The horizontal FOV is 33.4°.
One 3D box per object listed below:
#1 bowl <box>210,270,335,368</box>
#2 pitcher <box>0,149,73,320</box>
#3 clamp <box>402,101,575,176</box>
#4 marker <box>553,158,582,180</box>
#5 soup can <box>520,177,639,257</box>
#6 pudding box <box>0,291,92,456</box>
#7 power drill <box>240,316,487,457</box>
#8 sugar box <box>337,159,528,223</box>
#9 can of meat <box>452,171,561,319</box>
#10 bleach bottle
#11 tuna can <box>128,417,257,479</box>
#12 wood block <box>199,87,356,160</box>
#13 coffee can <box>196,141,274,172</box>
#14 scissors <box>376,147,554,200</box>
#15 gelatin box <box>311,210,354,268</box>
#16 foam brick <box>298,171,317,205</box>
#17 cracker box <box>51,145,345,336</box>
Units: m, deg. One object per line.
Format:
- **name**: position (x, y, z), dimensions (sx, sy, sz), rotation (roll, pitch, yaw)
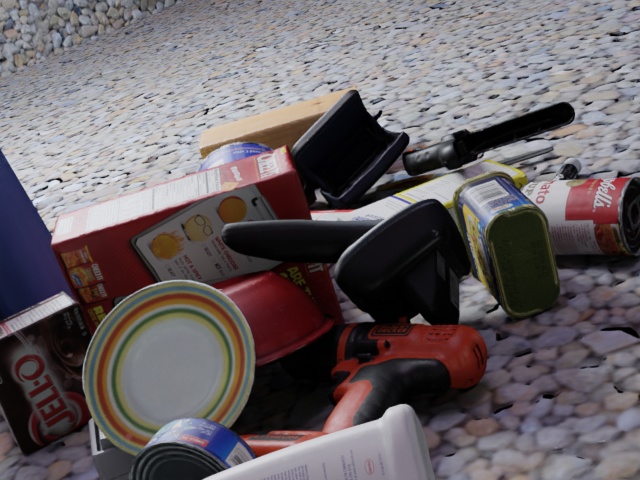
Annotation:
- **bowl**: position (-0.072, 0.064, 0.842), dimensions (0.162, 0.055, 0.162), rotation (-18, 6, 2)
- **pitcher**: position (-0.304, 0.025, 0.986), dimensions (0.149, 0.243, 0.144), rotation (-3, 28, 46)
- **clamp**: position (0.142, -0.094, 1.122), dimensions (0.164, 0.036, 0.210), rotation (-22, 5, -33)
- **marker**: position (0.238, -0.051, 1.073), dimensions (0.020, 0.020, 0.121), rotation (-3, 25, 32)
- **soup can**: position (0.230, -0.020, 0.935), dimensions (0.102, 0.068, 0.068), rotation (0, 27, 39)
- **pudding box**: position (-0.231, 0.112, 0.899), dimensions (0.089, 0.113, 0.039), rotation (-27, 27, -23)
- **power drill**: position (0.007, 0.119, 0.776), dimensions (0.185, 0.057, 0.187), rotation (-7, 24, 38)
- **sugar box**: position (0.115, -0.027, 1.069), dimensions (0.176, 0.048, 0.093), rotation (-23, 19, -11)
- **can of meat**: position (0.156, 0.004, 0.888), dimensions (0.057, 0.102, 0.084), rotation (-19, 23, -3)
- **bleach bottle**: position (-0.053, 0.178, 0.632), dimensions (0.251, 0.068, 0.102), rotation (-16, 61, 8)
- **tuna can**: position (-0.080, 0.160, 0.701), dimensions (0.086, 0.086, 0.033), rotation (-7, 22, 25)
- **wood block**: position (-0.040, -0.116, 1.349), dimensions (0.206, 0.090, 0.091), rotation (-16, 20, 4)
- **coffee can**: position (-0.068, -0.016, 1.048), dimensions (0.103, 0.103, 0.140), rotation (-16, 41, 1)
- **scissors**: position (0.157, -0.065, 1.172), dimensions (0.202, 0.016, 0.096), rotation (-12, 19, 16)
- **gelatin box**: position (-0.007, 0.001, 1.115), dimensions (0.073, 0.030, 0.089), rotation (-2, 28, 33)
- **foam brick**: position (-0.052, -0.055, 1.256), dimensions (0.051, 0.053, 0.078), rotation (4, 30, 43)
- **cracker box**: position (-0.104, 0.027, 0.934), dimensions (0.213, 0.164, 0.072), rotation (-17, 28, 0)
